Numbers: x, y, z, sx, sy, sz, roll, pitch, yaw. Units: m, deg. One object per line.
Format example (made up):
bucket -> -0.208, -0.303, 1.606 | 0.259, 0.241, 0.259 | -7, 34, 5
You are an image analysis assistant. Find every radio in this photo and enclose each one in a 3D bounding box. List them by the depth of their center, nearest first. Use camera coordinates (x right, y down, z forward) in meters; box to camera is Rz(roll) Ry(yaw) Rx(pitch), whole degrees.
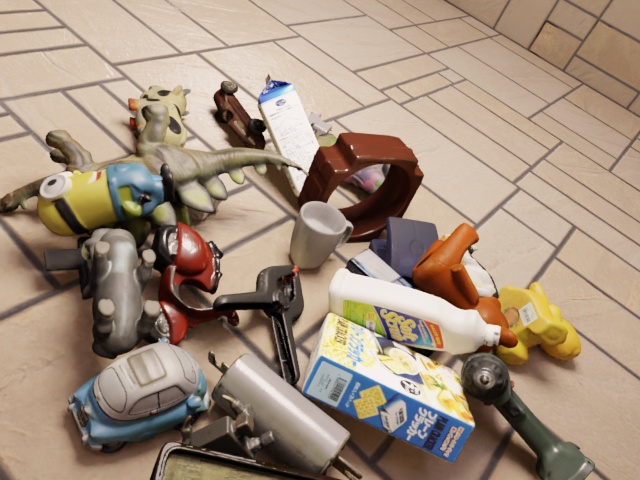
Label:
radio -> -0.076, 0.310, 0.567 | 0.230, 0.073, 0.131 | 16, 40, -10

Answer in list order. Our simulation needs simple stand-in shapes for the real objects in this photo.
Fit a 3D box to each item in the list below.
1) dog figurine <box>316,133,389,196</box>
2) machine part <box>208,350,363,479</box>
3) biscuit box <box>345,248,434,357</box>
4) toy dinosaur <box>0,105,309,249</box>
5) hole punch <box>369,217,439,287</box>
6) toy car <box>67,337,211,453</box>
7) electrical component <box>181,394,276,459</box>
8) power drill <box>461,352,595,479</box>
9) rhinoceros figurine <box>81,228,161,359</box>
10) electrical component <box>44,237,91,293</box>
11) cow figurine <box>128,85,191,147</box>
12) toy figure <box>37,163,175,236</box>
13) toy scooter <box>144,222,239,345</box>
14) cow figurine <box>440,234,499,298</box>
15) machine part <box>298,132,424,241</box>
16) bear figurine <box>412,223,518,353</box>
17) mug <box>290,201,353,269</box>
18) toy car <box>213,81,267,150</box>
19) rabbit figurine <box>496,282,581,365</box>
dog figurine -> 0.068, -0.151, 1.132 | 0.219, 0.108, 0.192 | 1, 48, -20
machine part -> -0.050, 0.221, 0.674 | 0.243, 0.079, 0.079 | 34, 40, 14
biscuit box -> 0.128, 0.105, 0.908 | 0.203, 0.062, 0.059 | 43, 42, 19
toy dinosaur -> -0.258, -0.101, 0.849 | 0.471, 0.105, 0.198 | -18, 81, -13
hole punch -> 0.165, 0.023, 1.001 | 0.142, 0.092, 0.116 | 9, 46, -24
toy car -> -0.206, 0.170, 0.634 | 0.161, 0.102, 0.109 | -11, 51, -38
electrical component -> -0.114, 0.228, 0.626 | 0.078, 0.102, 0.045 | 51, 11, -31
power drill -> 0.276, 0.248, 0.753 | 0.207, 0.086, 0.232 | 44, 3, 11
rhinoceros figurine -> -0.254, 0.055, 0.675 | 0.073, 0.112, 0.190 | 3, 46, -31
electrical component -> -0.321, 0.036, 0.756 | 0.119, 0.047, 0.075 | -7, 59, -31
cow figurine -> -0.307, -0.241, 1.052 | 0.127, 0.085, 0.195 | -6, 46, -24
toy figure -> -0.292, -0.057, 0.738 | 0.180, 0.089, 0.082 | -9, 6, -15
toy scooter -> -0.177, 0.066, 0.767 | 0.135, 0.075, 0.184 | 12, 64, -25
cow figurine -> 0.287, 0.059, 1.037 | 0.098, 0.068, 0.167 | 12, 44, -24
machine part -> 0.072, -0.095, 0.992 | 0.201, 0.200, 0.087 | -1, 44, -28
bear figurine -> 0.255, 0.090, 0.907 | 0.196, 0.120, 0.132 | 43, 62, 4
mug -> -0.002, -0.003, 0.926 | 0.109, 0.107, 0.081 | -5, 49, -36
toy car -> -0.172, -0.248, 1.125 | 0.053, 0.089, 0.202 | -9, 52, -35
rabbit figurine -> 0.392, 0.160, 0.970 | 0.173, 0.122, 0.162 | 26, 28, -22
